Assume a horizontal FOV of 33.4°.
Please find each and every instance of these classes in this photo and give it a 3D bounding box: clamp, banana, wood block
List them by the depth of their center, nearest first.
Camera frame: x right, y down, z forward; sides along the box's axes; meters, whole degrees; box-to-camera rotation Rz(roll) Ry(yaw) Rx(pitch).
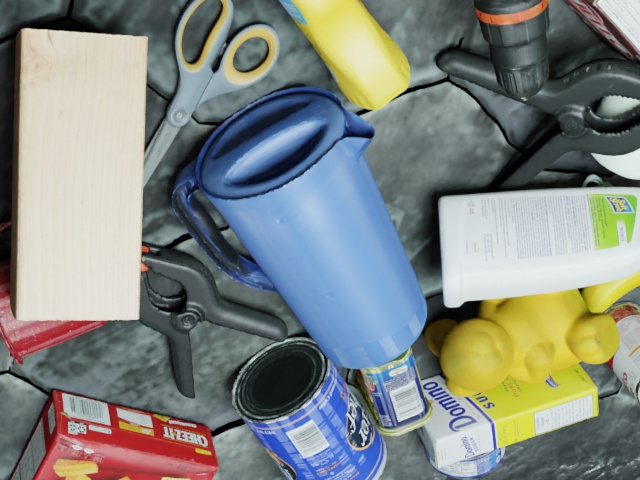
[{"bbox_3d":[-0.183,-0.048,0.800,0.090,0.090,0.206,1,95,-18],"label":"wood block"},{"bbox_3d":[0.216,-0.101,0.925,0.210,0.036,0.164,-1,133,22],"label":"clamp"},{"bbox_3d":[-0.108,0.062,0.967,0.120,0.039,0.171,-29,124,-1],"label":"clamp"},{"bbox_3d":[0.346,0.031,1.098,0.197,0.037,0.069,-22,129,-5],"label":"banana"}]

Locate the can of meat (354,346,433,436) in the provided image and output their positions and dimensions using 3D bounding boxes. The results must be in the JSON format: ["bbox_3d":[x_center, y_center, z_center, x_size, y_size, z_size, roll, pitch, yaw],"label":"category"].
[{"bbox_3d":[0.062,0.122,1.022,0.057,0.102,0.084,-21,122,-5],"label":"can of meat"}]

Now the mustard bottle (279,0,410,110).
[{"bbox_3d":[-0.005,-0.190,0.812,0.058,0.096,0.191,-36,124,8],"label":"mustard bottle"}]

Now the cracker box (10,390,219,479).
[{"bbox_3d":[-0.218,0.262,1.034,0.164,0.072,0.214,19,113,-26],"label":"cracker box"}]

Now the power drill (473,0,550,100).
[{"bbox_3d":[0.176,-0.220,0.786,0.187,0.057,0.184,-44,135,-31],"label":"power drill"}]

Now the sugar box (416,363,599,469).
[{"bbox_3d":[0.183,0.164,1.091,0.176,0.093,0.048,-15,123,-9],"label":"sugar box"}]

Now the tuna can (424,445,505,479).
[{"bbox_3d":[0.150,0.207,1.111,0.086,0.086,0.034,-16,126,-8],"label":"tuna can"}]

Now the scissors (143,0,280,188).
[{"bbox_3d":[-0.096,-0.108,0.882,0.096,0.016,0.202,8,118,-22],"label":"scissors"}]

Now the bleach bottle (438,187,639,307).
[{"bbox_3d":[0.233,0.003,0.950,0.251,0.102,0.068,-3,156,7],"label":"bleach bottle"}]

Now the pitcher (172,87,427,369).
[{"bbox_3d":[-0.006,0.001,0.920,0.145,0.149,0.242,-43,130,-16],"label":"pitcher"}]

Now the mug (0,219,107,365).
[{"bbox_3d":[-0.232,0.035,0.888,0.081,0.093,0.117,-21,98,-10],"label":"mug"}]

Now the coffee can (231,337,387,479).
[{"bbox_3d":[-0.009,0.178,1.032,0.103,0.103,0.140,-30,125,1],"label":"coffee can"}]

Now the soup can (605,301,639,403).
[{"bbox_3d":[0.333,0.119,1.107,0.068,0.102,0.068,-8,123,-13],"label":"soup can"}]

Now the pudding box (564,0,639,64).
[{"bbox_3d":[0.247,-0.191,0.897,0.113,0.090,0.039,33,104,-32],"label":"pudding box"}]
